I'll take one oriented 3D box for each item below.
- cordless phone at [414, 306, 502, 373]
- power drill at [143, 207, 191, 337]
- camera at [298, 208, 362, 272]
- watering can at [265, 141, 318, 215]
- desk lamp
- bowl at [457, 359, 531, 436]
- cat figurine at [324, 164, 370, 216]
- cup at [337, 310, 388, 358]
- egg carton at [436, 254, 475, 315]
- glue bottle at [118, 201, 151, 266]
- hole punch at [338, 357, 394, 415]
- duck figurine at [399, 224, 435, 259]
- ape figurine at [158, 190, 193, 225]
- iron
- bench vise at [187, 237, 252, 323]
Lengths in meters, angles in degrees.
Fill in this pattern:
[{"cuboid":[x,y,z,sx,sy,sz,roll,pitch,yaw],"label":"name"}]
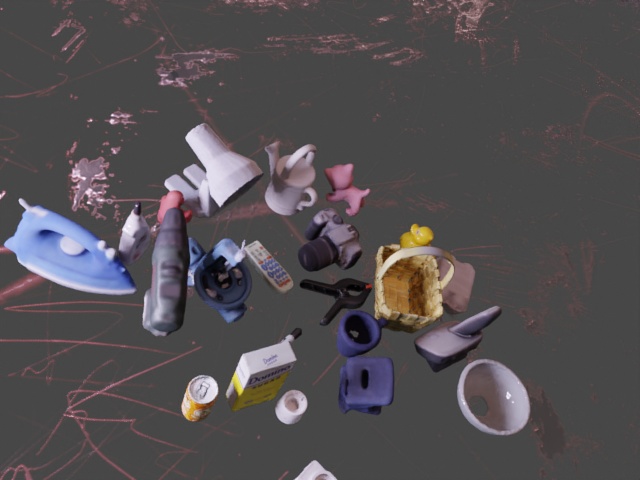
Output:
[{"cuboid":[0.303,0.201,1.248,0.148,0.185,0.094,-22,66,-32],"label":"cordless phone"},{"cuboid":[-0.290,0.082,1.089,0.076,0.208,0.229,4,55,-18],"label":"power drill"},{"cuboid":[0.012,0.005,1.330,0.137,0.100,0.143,-24,67,-33],"label":"camera"},{"cuboid":[-0.067,-0.158,1.355,0.173,0.194,0.101,30,51,2],"label":"watering can"},{"cuboid":[-0.237,-0.141,1.265,0.203,0.213,0.118,42,52,11],"label":"desk lamp"},{"cuboid":[0.362,0.348,1.237,0.168,0.074,0.167,10,53,-14],"label":"bowl"},{"cuboid":[0.067,-0.139,1.442,0.128,0.117,0.067,32,51,3],"label":"cat figurine"},{"cuboid":[0.083,0.205,1.218,0.118,0.095,0.091,-15,63,-29],"label":"cup"},{"cuboid":[0.317,0.106,1.395,0.107,0.069,0.150,26,51,-2],"label":"egg carton"},{"cuboid":[-0.371,-0.021,1.154,0.037,0.173,0.078,28,51,0],"label":"glue bottle"},{"cuboid":[0.093,0.293,1.162,0.101,0.091,0.108,13,53,-12],"label":"hole punch"},{"cuboid":[0.255,0.007,1.432,0.078,0.086,0.104,-26,68,-33],"label":"duck figurine"},{"cuboid":[-0.321,-0.074,1.263,0.076,0.092,0.077,-31,71,-35],"label":"ape figurine"},{"cuboid":[-0.470,0.012,1.113,0.258,0.141,0.119,25,51,-3],"label":"iron"},{"cuboid":[-0.220,0.052,1.130,0.207,0.219,0.121,29,51,0],"label":"bench vise"}]
